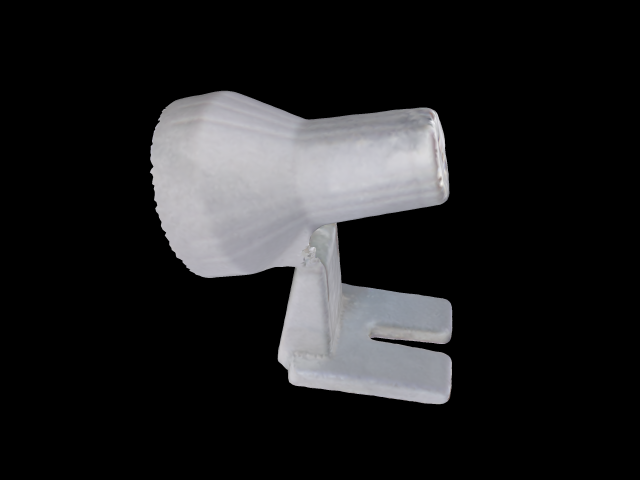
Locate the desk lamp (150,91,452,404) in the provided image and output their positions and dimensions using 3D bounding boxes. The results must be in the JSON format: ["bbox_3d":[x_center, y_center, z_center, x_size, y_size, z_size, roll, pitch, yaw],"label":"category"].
[{"bbox_3d":[0.004,0.001,0.400,0.203,0.214,0.118,6,43,7],"label":"desk lamp"}]
